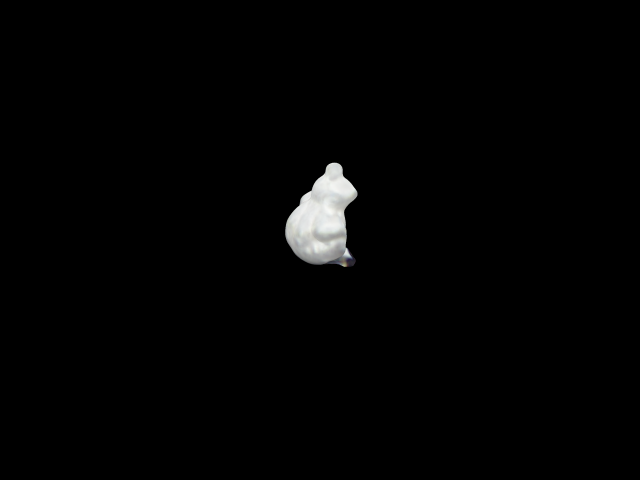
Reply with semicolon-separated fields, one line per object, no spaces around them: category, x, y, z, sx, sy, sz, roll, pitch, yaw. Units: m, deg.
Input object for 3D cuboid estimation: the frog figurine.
frog figurine;0.003;-0.043;0.850;0.123;0.156;0.140;-5;37;-7
